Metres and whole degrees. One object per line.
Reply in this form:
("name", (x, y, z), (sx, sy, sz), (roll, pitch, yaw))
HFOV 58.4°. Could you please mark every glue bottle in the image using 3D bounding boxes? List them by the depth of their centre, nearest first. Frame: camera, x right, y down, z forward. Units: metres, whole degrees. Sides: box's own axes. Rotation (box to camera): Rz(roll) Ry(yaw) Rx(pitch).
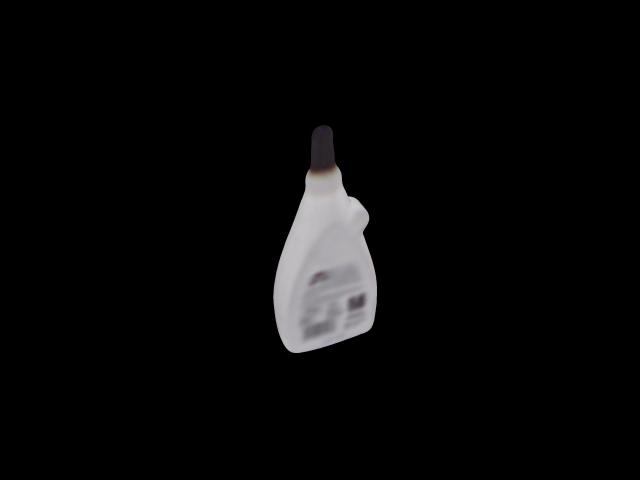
("glue bottle", (0.004, 0.001, 0.400), (0.078, 0.173, 0.037), (-14, 38, -18))
